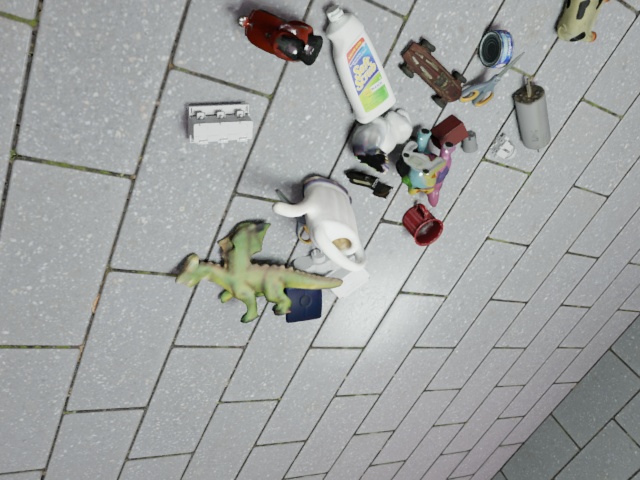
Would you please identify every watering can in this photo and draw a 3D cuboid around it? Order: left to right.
[{"bbox_3d":[0.004,-0.060,1.187,0.103,0.230,0.342,-30,136,22],"label":"watering can"}]

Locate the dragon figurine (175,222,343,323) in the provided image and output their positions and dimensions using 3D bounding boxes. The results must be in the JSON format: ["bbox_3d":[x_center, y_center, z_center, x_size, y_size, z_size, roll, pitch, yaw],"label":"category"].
[{"bbox_3d":[-0.148,0.065,1.282,0.411,0.124,0.237,-14,122,-12],"label":"dragon figurine"}]

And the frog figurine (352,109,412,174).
[{"bbox_3d":[0.147,-0.250,1.210,0.135,0.123,0.161,48,61,-55],"label":"frog figurine"}]
